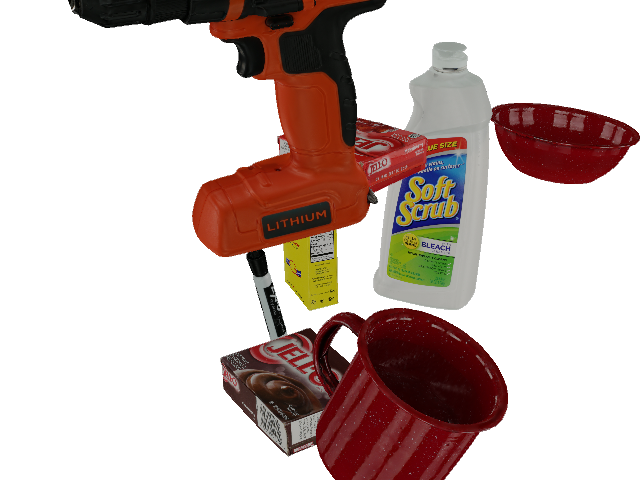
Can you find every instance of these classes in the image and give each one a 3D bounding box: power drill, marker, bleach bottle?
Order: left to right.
[{"bbox_3d":[-0.037,-0.084,0.579,0.184,0.188,0.057,-13,38,-18],"label":"power drill"},{"bbox_3d":[-0.053,0.058,1.074,0.020,0.121,0.020,-9,34,6],"label":"marker"},{"bbox_3d":[0.105,-0.061,0.998,0.103,0.251,0.068,12,30,20],"label":"bleach bottle"}]

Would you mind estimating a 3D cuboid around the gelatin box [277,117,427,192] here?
[{"bbox_3d":[0.024,-0.066,0.801,0.073,0.030,0.089,-24,33,-39],"label":"gelatin box"}]

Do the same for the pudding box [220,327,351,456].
[{"bbox_3d":[-0.018,0.123,0.886,0.089,0.039,0.114,-17,34,-27],"label":"pudding box"}]

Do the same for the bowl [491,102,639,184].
[{"bbox_3d":[0.258,-0.102,1.154,0.162,0.055,0.162,6,22,-3],"label":"bowl"}]

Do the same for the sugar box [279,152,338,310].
[{"bbox_3d":[-0.015,-0.015,1.283,0.048,0.176,0.093,-13,25,-18],"label":"sugar box"}]

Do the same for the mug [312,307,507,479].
[{"bbox_3d":[0.039,0.092,0.620,0.117,0.082,0.093,41,36,20],"label":"mug"}]
